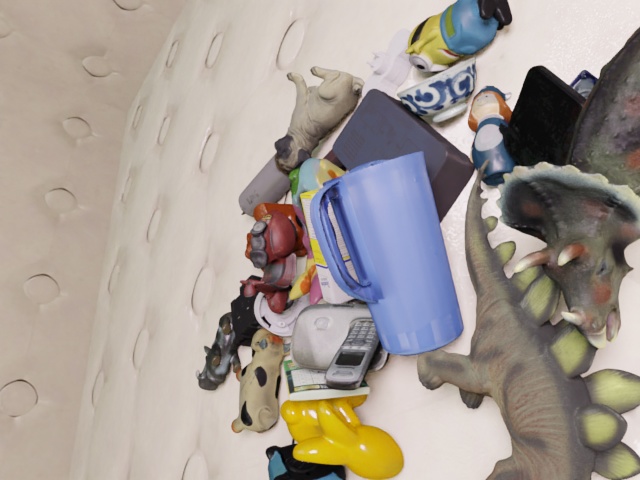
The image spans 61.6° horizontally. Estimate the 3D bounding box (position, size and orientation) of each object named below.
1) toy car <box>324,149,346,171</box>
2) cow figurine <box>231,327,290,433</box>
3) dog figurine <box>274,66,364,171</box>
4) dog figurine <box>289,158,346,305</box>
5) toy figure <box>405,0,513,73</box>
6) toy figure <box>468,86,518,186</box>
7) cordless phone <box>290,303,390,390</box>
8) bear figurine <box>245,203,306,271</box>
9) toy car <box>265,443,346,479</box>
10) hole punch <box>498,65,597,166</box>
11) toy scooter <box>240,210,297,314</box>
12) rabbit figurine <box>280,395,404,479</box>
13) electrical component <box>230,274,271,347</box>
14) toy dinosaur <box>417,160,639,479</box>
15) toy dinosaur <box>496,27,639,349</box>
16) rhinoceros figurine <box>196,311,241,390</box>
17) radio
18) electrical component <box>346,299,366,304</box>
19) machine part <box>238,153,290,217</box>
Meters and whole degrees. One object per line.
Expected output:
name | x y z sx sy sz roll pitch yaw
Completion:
toy car | 0.034 -0.151 1.021 0.202 0.053 0.089 -43 27 41
cow figurine | -0.109 0.260 1.018 0.127 0.085 0.195 -37 44 52
dog figurine | 0.001 -0.227 1.060 0.172 0.121 0.190 3 84 46
dog figurine | -0.002 -0.003 0.896 0.109 0.191 0.219 3 64 56
toy figure | 0.205 -0.313 0.807 0.180 0.082 0.089 -19 40 62
toy figure | 0.229 -0.147 0.711 0.057 0.064 0.154 72 -163 -64
cordless phone | 0.016 0.156 0.733 0.147 0.184 0.088 -1 104 19
bear figurine | -0.107 0.003 1.098 0.196 0.132 0.120 -31 81 40
toy car | -0.028 0.379 0.819 0.162 0.109 0.102 -168 77 -67
hole punch | 0.280 -0.125 0.606 0.115 0.092 0.142 101 153 -43
toy scooter | -0.091 0.040 0.923 0.075 0.135 0.183 -2 91 27
rabbit figurine | 0.036 0.264 0.749 0.173 0.162 0.122 27 86 41
electrical component | -0.141 0.145 1.149 0.115 0.058 0.134 -45 41 35
toy dinosaur | 0.213 0.130 0.565 0.198 0.105 0.471 -38 54 33
toy dinosaur | 0.293 -0.112 0.464 0.131 0.192 0.404 42 112 54
rhinoceros figurine | -0.225 0.252 1.212 0.112 0.073 0.190 28 99 57
radio | 0.121 -0.126 0.826 0.131 0.073 0.230 -57 45 22
electrical component | 0.052 0.136 0.861 0.078 0.045 0.102 14 87 57
machine part | -0.114 -0.124 1.215 0.243 0.079 0.079 -39 45 40
